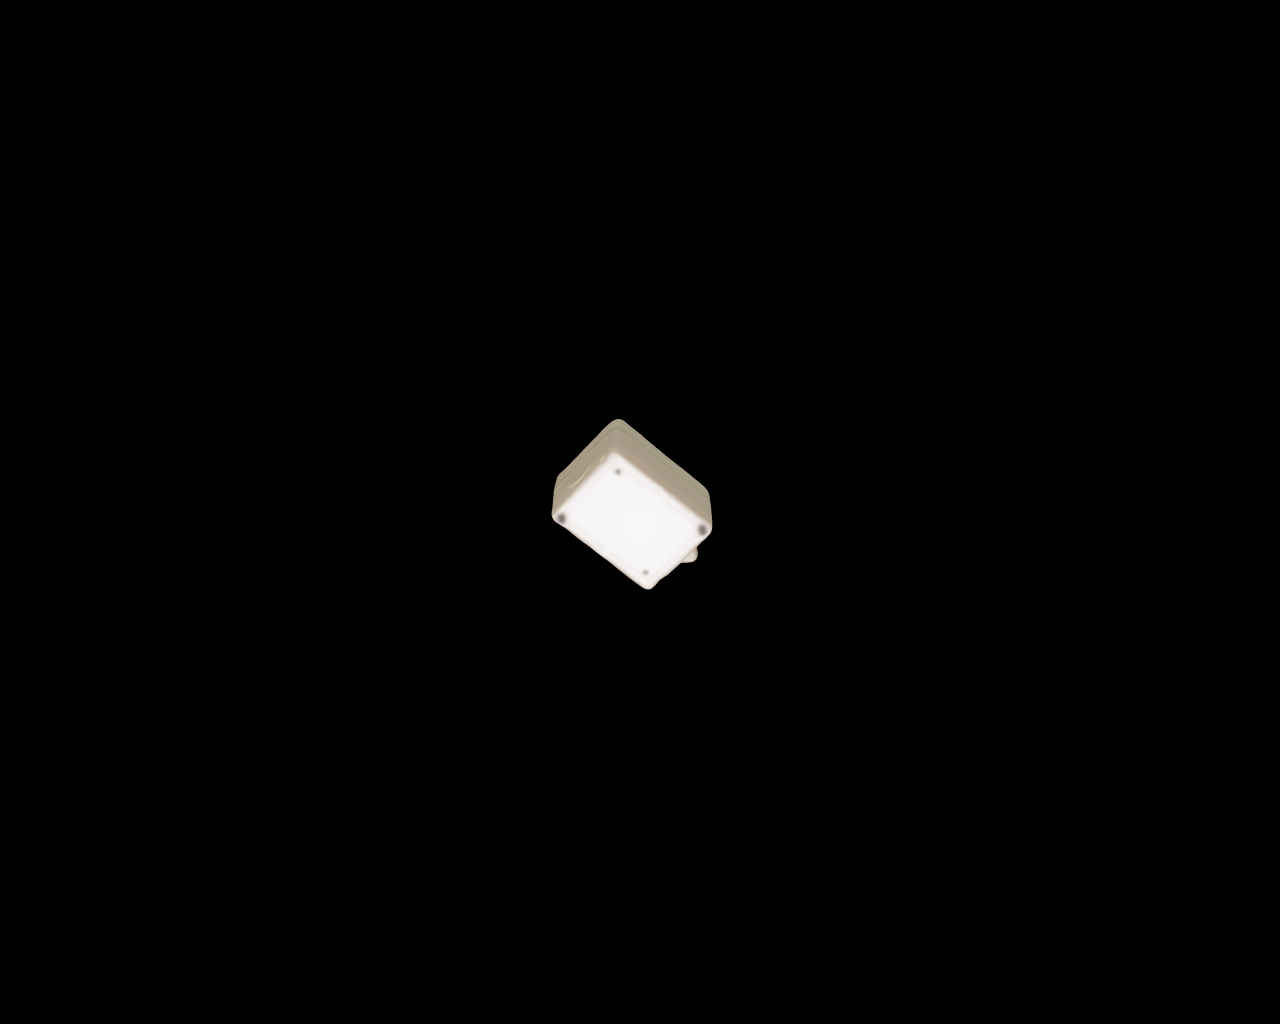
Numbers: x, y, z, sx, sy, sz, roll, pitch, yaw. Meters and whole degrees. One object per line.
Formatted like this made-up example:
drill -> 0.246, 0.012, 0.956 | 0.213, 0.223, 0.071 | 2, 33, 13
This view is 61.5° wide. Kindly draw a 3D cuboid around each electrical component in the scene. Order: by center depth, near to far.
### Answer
electrical component -> 0.001, -0.003, 0.650 | 0.096, 0.061, 0.061 | 38, 22, -18
